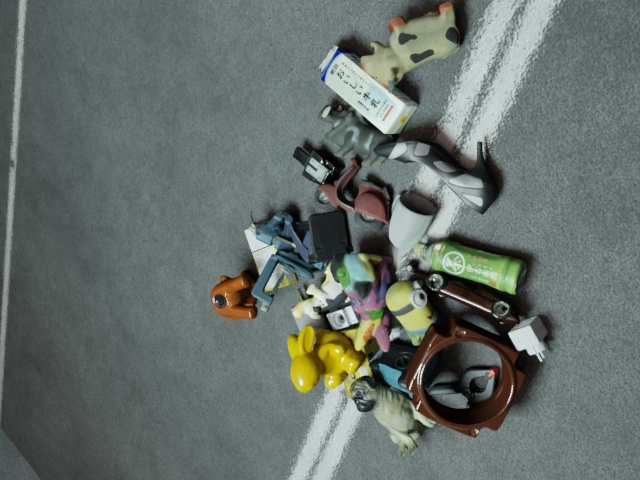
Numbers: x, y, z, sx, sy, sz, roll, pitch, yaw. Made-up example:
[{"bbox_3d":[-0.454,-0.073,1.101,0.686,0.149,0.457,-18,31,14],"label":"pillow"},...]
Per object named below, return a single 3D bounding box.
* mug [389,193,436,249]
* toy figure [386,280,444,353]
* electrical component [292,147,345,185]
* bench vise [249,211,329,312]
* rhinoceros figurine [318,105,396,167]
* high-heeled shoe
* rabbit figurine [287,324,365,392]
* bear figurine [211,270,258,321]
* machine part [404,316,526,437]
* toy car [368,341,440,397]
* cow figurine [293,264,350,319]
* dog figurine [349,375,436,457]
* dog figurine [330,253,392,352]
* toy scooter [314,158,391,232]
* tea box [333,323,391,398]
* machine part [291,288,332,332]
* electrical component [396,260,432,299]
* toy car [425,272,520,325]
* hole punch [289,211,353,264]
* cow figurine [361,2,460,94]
[{"bbox_3d":[0.183,-0.041,1.151,0.110,0.081,0.107,51,135,40],"label":"mug"},{"bbox_3d":[0.207,0.165,1.145,0.089,0.082,0.180,-25,117,8],"label":"toy figure"},{"bbox_3d":[-0.008,-0.176,1.274,0.119,0.048,0.074,38,121,24],"label":"electrical component"},{"bbox_3d":[-0.104,0.056,1.319,0.224,0.129,0.240,27,80,0],"label":"bench vise"},{"bbox_3d":[0.074,-0.234,1.183,0.191,0.073,0.112,32,120,26],"label":"rhinoceros figurine"},{"bbox_3d":[0.227,-0.127,1.082,0.249,0.086,0.145,4,97,26],"label":"high-heeled shoe"},{"bbox_3d":[-0.004,0.271,1.220,0.122,0.173,0.162,-36,83,42],"label":"rabbit figurine"},{"bbox_3d":[-0.195,0.141,1.415,0.132,0.196,0.120,-10,91,25],"label":"bear figurine"},{"bbox_3d":[0.287,0.272,1.073,0.201,0.087,0.201,25,98,4],"label":"machine part"},{"bbox_3d":[0.194,0.301,1.214,0.162,0.109,0.102,6,130,43],"label":"toy car"},{"bbox_3d":[0.014,0.138,1.294,0.098,0.068,0.167,41,96,-1],"label":"cow figurine"},{"bbox_3d":[0.152,0.381,1.223,0.191,0.121,0.172,37,155,11],"label":"dog figurine"},{"bbox_3d":[0.102,0.140,1.198,0.109,0.191,0.219,-6,82,31],"label":"dog figurine"},{"bbox_3d":[0.086,-0.107,1.204,0.184,0.075,0.135,25,87,15],"label":"toy scooter"},{"bbox_3d":[0.096,0.289,1.300,0.098,0.068,0.169,-16,90,38],"label":"tea box"},{"bbox_3d":[-0.008,0.234,1.357,0.079,0.079,0.243,-26,84,38],"label":"machine part"},{"bbox_3d":[0.206,0.098,1.186,0.078,0.045,0.102,20,113,33],"label":"electrical component"},{"bbox_3d":[0.308,0.116,1.088,0.202,0.089,0.053,22,80,30],"label":"toy car"},{"bbox_3d":[-0.003,-0.004,1.265,0.092,0.142,0.115,-8,92,47],"label":"hole punch"},{"bbox_3d":[0.173,-0.364,1.034,0.195,0.085,0.127,-16,96,4],"label":"cow figurine"}]
